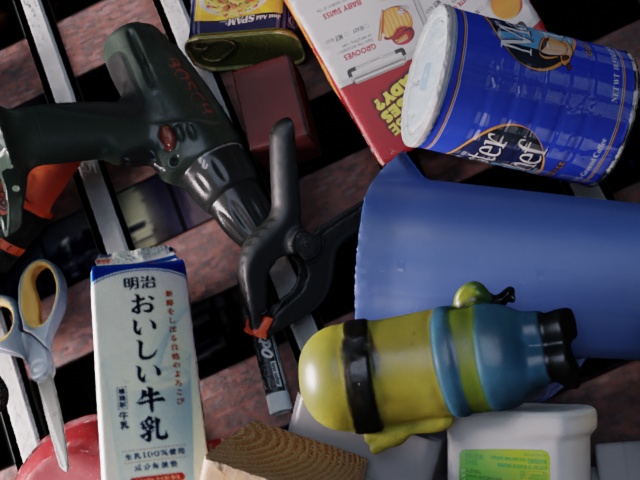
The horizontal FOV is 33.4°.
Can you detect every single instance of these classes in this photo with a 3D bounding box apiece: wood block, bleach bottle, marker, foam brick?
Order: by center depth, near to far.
[{"bbox_3d":[0.139,0.238,0.720,0.103,0.068,0.251,-4,86,32],"label":"bleach bottle"},{"bbox_3d":[-0.042,0.242,0.727,0.091,0.090,0.206,16,102,17],"label":"wood block"},{"bbox_3d":[-0.045,0.081,0.854,0.020,0.020,0.121,-18,70,7],"label":"marker"},{"bbox_3d":[-0.035,-0.105,0.891,0.051,0.053,0.078,-17,69,8],"label":"foam brick"}]

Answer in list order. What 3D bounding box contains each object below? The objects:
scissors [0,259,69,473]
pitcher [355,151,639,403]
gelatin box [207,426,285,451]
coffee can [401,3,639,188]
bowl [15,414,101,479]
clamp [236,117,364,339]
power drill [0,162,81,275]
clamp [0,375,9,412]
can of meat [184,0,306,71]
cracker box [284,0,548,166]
[{"bbox_3d":[-0.242,0.106,0.871,0.096,0.016,0.202,-19,54,16],"label":"scissors"},{"bbox_3d":[0.148,0.035,0.773,0.243,0.149,0.145,5,50,11],"label":"pitcher"},{"bbox_3d":[-0.056,0.194,0.816,0.073,0.030,0.089,-13,70,10],"label":"gelatin box"},{"bbox_3d":[0.140,-0.102,0.764,0.140,0.103,0.103,12,75,-9],"label":"coffee can"},{"bbox_3d":[-0.182,0.212,0.829,0.162,0.055,0.162,-4,72,12],"label":"bowl"},{"bbox_3d":[-0.006,0.001,0.844,0.120,0.039,0.171,19,88,-13],"label":"clamp"},{"bbox_3d":[-0.321,-0.051,0.942,0.188,0.057,0.184,35,88,18],"label":"power drill"},{"bbox_3d":[-0.324,0.049,0.880,0.165,0.036,0.210,2,93,25],"label":"clamp"},{"bbox_3d":[-0.063,-0.198,0.924,0.102,0.057,0.084,-2,71,12],"label":"can of meat"},{"bbox_3d":[0.066,-0.189,0.851,0.164,0.072,0.214,-30,90,4],"label":"cracker box"}]
